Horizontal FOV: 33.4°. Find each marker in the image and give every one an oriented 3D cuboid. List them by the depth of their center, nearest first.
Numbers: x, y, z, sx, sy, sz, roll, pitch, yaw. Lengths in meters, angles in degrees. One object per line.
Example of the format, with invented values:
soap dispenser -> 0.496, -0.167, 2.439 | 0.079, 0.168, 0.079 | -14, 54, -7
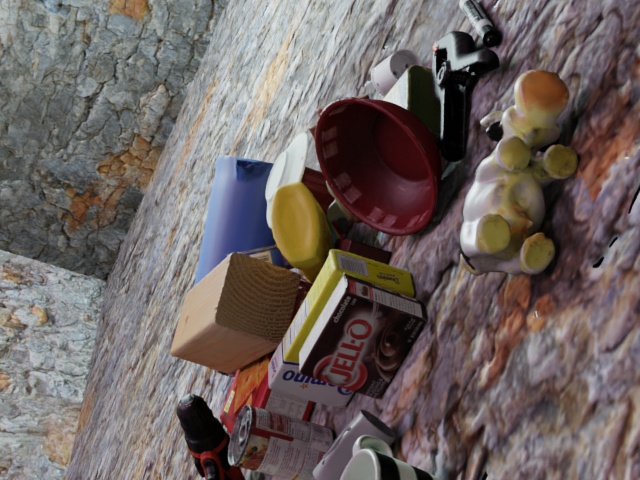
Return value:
marker -> 0.168, -0.231, 1.124 | 0.121, 0.020, 0.020 | -101, 32, -59

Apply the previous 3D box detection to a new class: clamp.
clamp -> 0.145, -0.173, 1.098 | 0.171, 0.039, 0.120 | -95, 25, -48

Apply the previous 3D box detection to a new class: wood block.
wood block -> -0.107, 0.093, 1.301 | 0.206, 0.090, 0.091 | 144, 142, -63

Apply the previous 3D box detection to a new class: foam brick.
foam brick -> 0.039, 0.042, 1.199 | 0.053, 0.051, 0.078 | -174, 102, -72

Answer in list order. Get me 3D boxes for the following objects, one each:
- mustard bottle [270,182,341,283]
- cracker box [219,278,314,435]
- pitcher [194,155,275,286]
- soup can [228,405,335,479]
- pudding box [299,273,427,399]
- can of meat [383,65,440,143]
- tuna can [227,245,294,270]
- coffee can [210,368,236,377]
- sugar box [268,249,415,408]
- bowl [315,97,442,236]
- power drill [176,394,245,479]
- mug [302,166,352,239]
mustard bottle -> -0.009, 0.002, 1.288 | 0.191, 0.058, 0.096 | 49, -153, -71
cracker box -> -0.051, 0.155, 1.336 | 0.164, 0.072, 0.214 | -157, 86, -74
pitcher -> -0.117, 0.000, 1.660 | 0.145, 0.149, 0.243 | 1, 76, 57
soup can -> -0.042, 0.227, 1.171 | 0.069, 0.102, 0.068 | -162, 90, -74
pudding box -> 0.040, 0.097, 1.062 | 0.039, 0.090, 0.114 | -98, 31, -59
can of meat -> 0.098, -0.132, 1.182 | 0.084, 0.057, 0.102 | -50, 28, 47
tuna can -> -0.071, 0.026, 1.339 | 0.086, 0.086, 0.034 | 169, 90, -72
coffee can -> -0.108, 0.111, 1.518 | 0.103, 0.102, 0.140 | -95, 28, -54
sugar box -> 0.019, 0.097, 1.128 | 0.048, 0.093, 0.176 | -97, 28, -56
bowl -> 0.071, -0.086, 1.110 | 0.055, 0.162, 0.162 | -38, -5, -34
power drill -> -0.133, 0.307, 1.331 | 0.187, 0.057, 0.184 | -100, -10, -55
mug -> -0.008, -0.046, 1.393 | 0.117, 0.081, 0.093 | 163, 124, -71
